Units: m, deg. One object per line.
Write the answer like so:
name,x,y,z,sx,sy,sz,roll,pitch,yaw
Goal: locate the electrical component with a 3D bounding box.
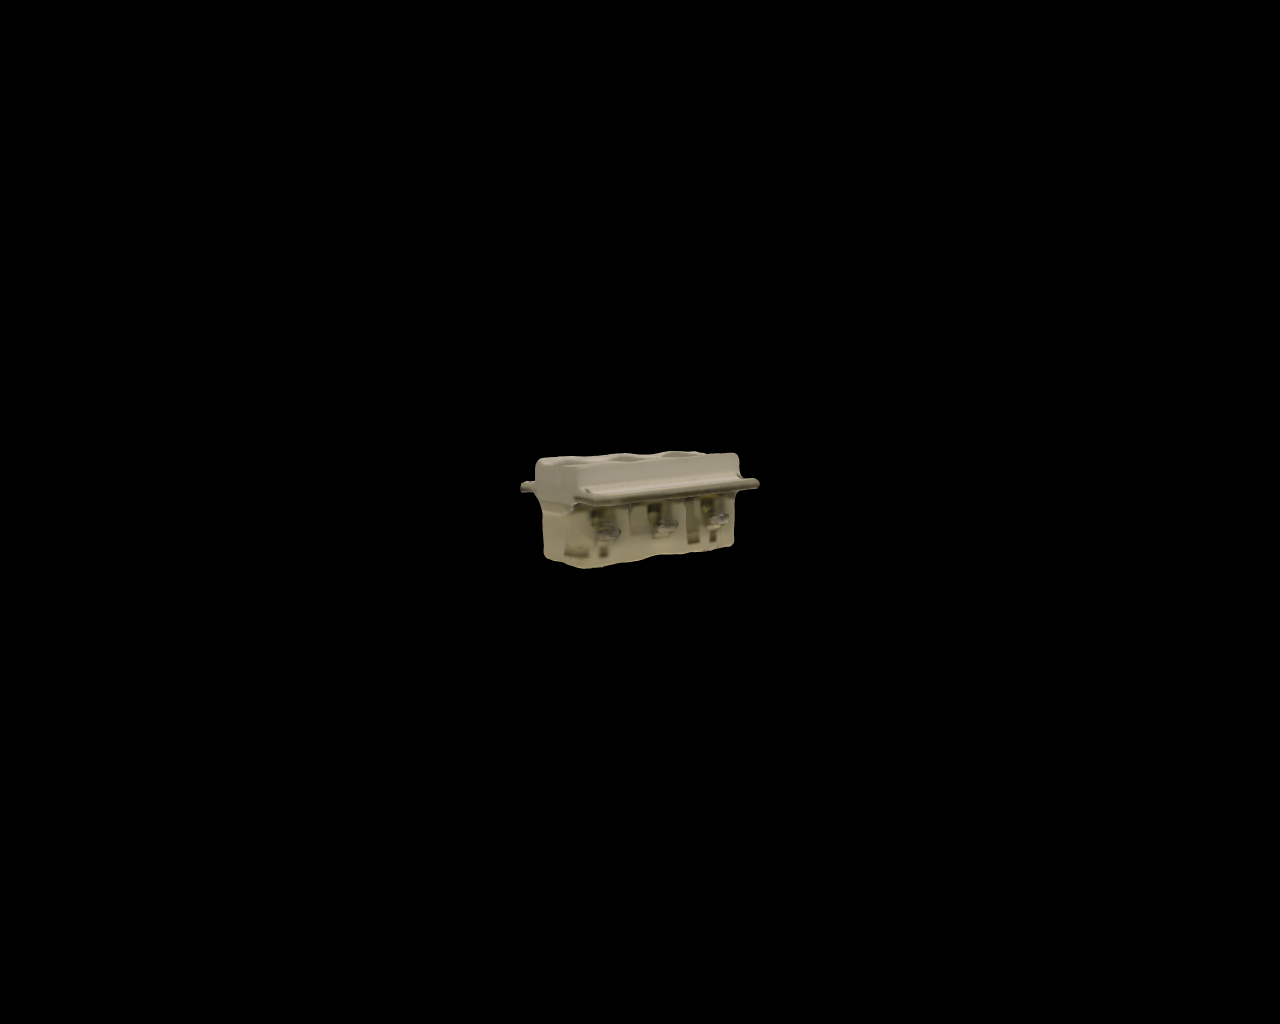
electrical component,0.001,-0.003,0.650,0.121,0.063,0.079,-6,10,-36
